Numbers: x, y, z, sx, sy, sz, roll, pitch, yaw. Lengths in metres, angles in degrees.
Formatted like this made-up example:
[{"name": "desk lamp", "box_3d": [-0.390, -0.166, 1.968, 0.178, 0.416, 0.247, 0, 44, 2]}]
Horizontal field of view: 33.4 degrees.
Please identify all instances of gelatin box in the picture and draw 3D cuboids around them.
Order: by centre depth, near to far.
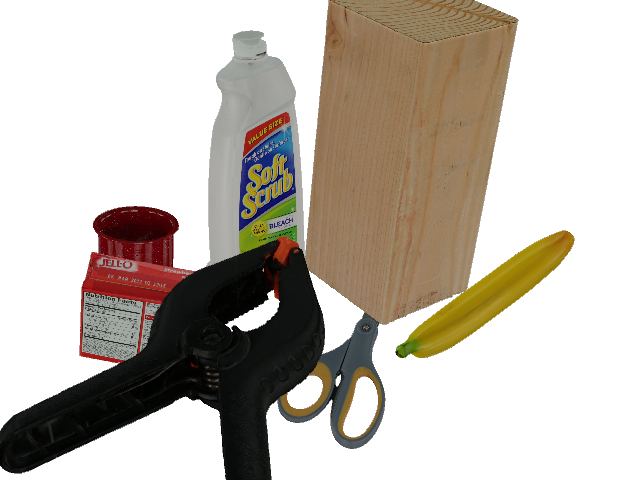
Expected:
[{"name": "gelatin box", "box_3d": [-0.113, 0.047, 0.673, 0.073, 0.030, 0.089, 11, -37, -6]}]

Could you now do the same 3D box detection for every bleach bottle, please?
[{"name": "bleach bottle", "box_3d": [-0.069, -0.076, 1.036, 0.102, 0.251, 0.068, -16, 30, -25]}]

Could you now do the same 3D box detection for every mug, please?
[{"name": "mug", "box_3d": [-0.213, 0.013, 1.191, 0.093, 0.081, 0.117, -19, 35, -39]}]

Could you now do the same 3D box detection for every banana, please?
[{"name": "banana", "box_3d": [0.157, 0.058, 1.013, 0.198, 0.037, 0.069, -36, -2, -2]}]

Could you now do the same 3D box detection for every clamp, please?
[{"name": "clamp", "box_3d": [-0.040, 0.062, 0.463, 0.120, 0.039, 0.171, 27, 48, 20]}]

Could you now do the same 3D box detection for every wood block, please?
[{"name": "wood block", "box_3d": [0.057, -0.060, 0.730, 0.090, 0.206, 0.091, -19, 39, -35]}]

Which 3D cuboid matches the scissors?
[{"name": "scissors", "box_3d": [0.018, 0.082, 0.893, 0.096, 0.201, 0.016, 1, -39, 6]}]
